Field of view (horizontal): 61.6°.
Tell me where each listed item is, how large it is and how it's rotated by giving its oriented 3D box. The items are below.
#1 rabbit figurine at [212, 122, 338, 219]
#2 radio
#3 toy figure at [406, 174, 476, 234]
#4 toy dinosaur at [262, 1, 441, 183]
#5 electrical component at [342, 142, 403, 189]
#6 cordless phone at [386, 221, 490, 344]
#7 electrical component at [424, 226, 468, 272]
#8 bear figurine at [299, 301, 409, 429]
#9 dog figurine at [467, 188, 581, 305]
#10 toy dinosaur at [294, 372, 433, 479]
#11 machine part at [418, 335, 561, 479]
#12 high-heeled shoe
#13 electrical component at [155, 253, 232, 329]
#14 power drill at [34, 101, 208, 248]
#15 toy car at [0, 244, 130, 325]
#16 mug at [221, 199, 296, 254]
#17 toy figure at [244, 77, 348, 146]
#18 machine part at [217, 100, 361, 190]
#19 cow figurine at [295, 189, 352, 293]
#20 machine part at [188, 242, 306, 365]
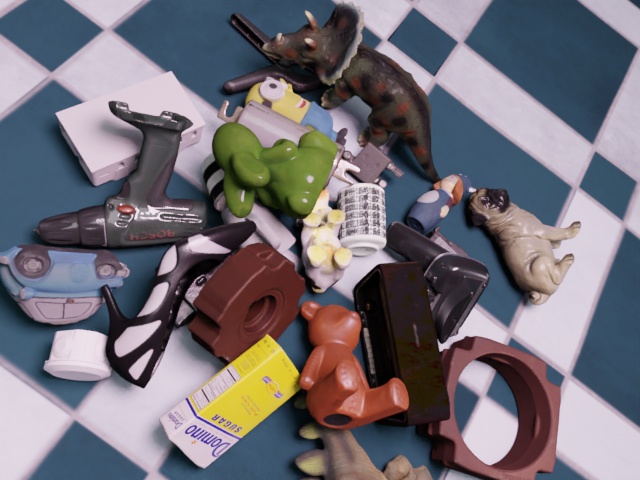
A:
[{"bbox_3d":[-0.081,-0.095,0.758,0.170,0.121,0.159,26,41,-5],"label":"rabbit figurine"},{"bbox_3d":[0.116,0.157,0.806,0.073,0.131,0.229,-1,72,-18],"label":"radio"},{"bbox_3d":[0.218,-0.072,0.959,0.064,0.057,0.154,36,65,26],"label":"toy figure"},{"bbox_3d":[0.105,-0.243,0.902,0.405,0.192,0.131,36,83,-8],"label":"toy dinosaur"},{"bbox_3d":[0.084,-0.124,0.936,0.102,0.045,0.078,45,107,-3],"label":"electrical component"},{"bbox_3d":[0.165,0.065,0.876,0.184,0.146,0.089,35,31,22],"label":"cordless phone"},{"bbox_3d":[0.215,0.044,0.927,0.075,0.047,0.119,-39,85,-25],"label":"electrical component"},{"bbox_3d":[0.038,0.157,0.757,0.120,0.132,0.196,28,41,-23],"label":"bear figurine"},{"bbox_3d":[0.341,0.008,0.965,0.191,0.121,0.172,21,62,6],"label":"dog figurine"},{"bbox_3d":[0.059,0.368,0.728,0.199,0.105,0.471,-15,65,-18],"label":"toy dinosaur"},{"bbox_3d":[0.264,0.266,0.841,0.201,0.087,0.201,22,66,-11],"label":"machine part"},{"bbox_3d":[-0.170,0.079,0.710,0.249,0.086,0.145,-27,86,-12],"label":"high-heeled shoe"},{"bbox_3d":[-0.175,0.066,0.787,0.115,0.058,0.134,46,64,4],"label":"electrical component"},{"bbox_3d":[-0.267,-0.084,0.752,0.232,0.086,0.207,4,105,-25],"label":"power drill"},{"bbox_3d":[-0.345,0.060,0.718,0.161,0.109,0.102,8,92,-27],"label":"toy car"},{"bbox_3d":[-0.099,-0.015,0.804,0.081,0.109,0.107,-41,96,-10],"label":"mug"},{"bbox_3d":[-0.043,-0.202,0.914,0.180,0.082,0.089,32,104,-13],"label":"toy figure"},{"bbox_3d":[-0.050,-0.150,0.855,0.243,0.079,0.079,26,65,-4],"label":"machine part"},{"bbox_3d":[0.000,-0.003,0.859,0.068,0.098,0.167,1,51,-12],"label":"cow figurine"},{"bbox_3d":[-0.094,0.093,0.739,0.056,0.179,0.179,31,59,31],"label":"machine part"}]
